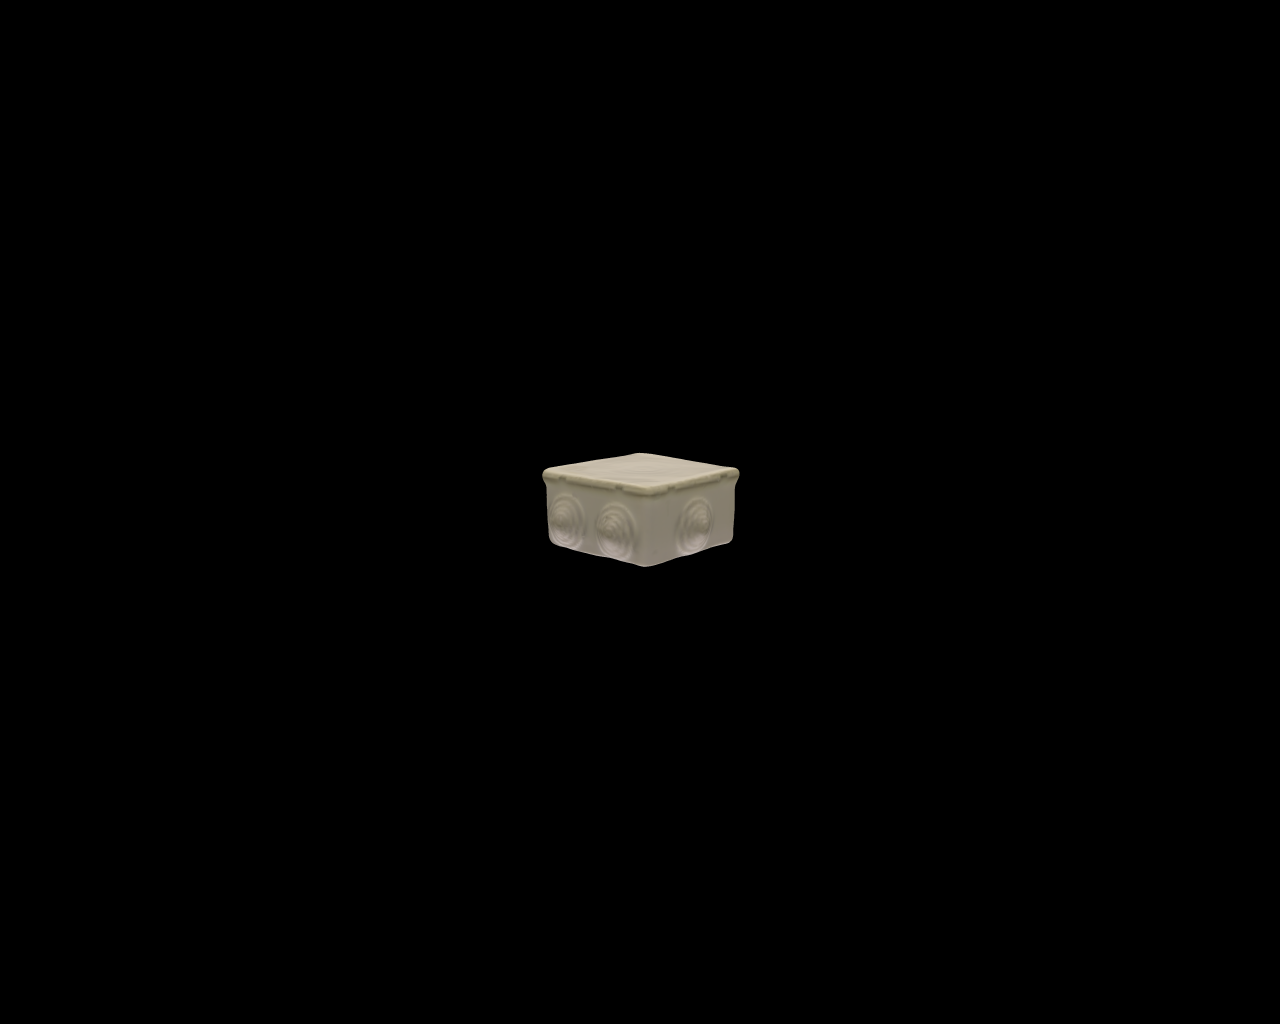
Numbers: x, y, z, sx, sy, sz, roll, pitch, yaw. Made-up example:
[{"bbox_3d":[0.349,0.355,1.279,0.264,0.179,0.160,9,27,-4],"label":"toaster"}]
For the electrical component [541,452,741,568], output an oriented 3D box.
[{"bbox_3d":[0.001,-0.003,0.650,0.100,0.048,0.100,11,17,42],"label":"electrical component"}]
